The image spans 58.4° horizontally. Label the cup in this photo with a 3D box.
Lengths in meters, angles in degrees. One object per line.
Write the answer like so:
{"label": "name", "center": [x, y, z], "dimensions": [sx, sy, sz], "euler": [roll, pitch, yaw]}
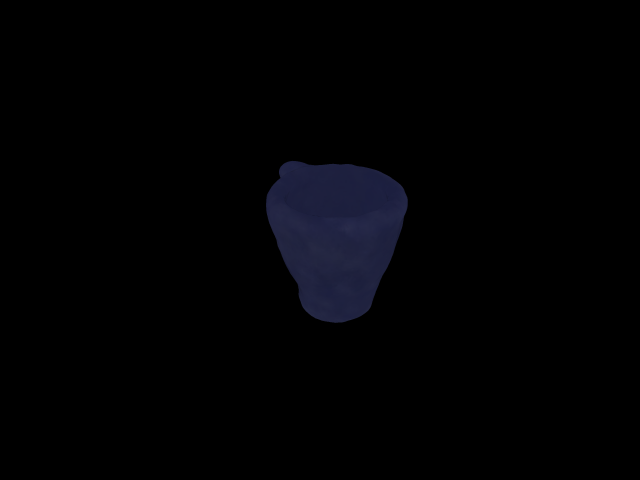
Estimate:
{"label": "cup", "center": [0.004, 0.001, 0.400], "dimensions": [0.092, 0.095, 0.117], "euler": [-18, 35, -26]}
